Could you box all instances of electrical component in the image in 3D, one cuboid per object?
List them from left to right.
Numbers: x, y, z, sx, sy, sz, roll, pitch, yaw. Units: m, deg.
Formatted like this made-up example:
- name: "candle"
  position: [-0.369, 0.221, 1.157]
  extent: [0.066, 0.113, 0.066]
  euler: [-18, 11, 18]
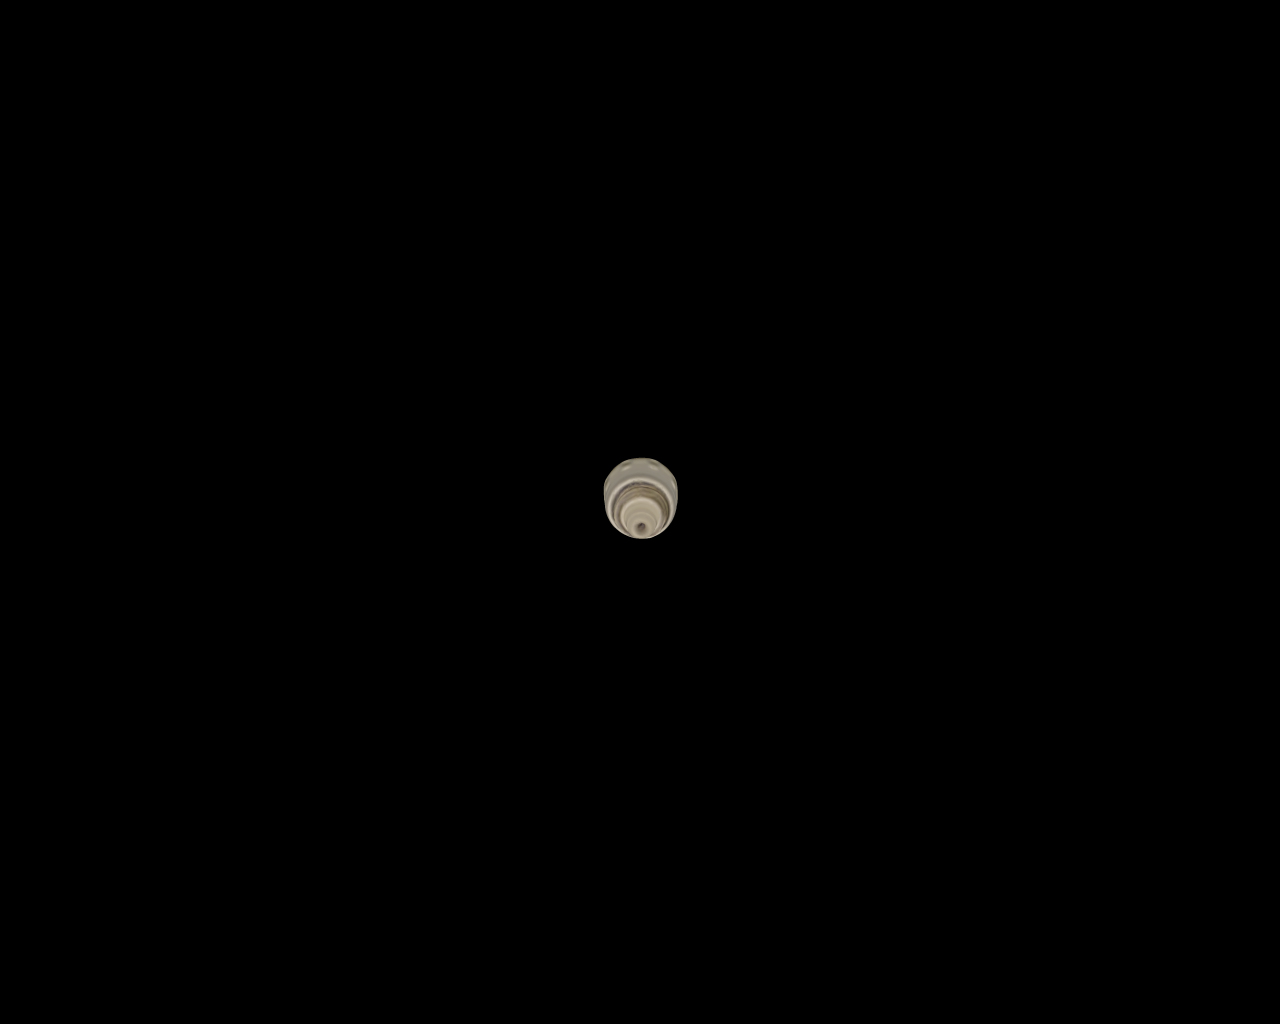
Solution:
- name: "electrical component"
  position: [0.001, -0.003, 0.650]
  extent: [0.048, 0.048, 0.062]
  euler: [0, 24, 0]
